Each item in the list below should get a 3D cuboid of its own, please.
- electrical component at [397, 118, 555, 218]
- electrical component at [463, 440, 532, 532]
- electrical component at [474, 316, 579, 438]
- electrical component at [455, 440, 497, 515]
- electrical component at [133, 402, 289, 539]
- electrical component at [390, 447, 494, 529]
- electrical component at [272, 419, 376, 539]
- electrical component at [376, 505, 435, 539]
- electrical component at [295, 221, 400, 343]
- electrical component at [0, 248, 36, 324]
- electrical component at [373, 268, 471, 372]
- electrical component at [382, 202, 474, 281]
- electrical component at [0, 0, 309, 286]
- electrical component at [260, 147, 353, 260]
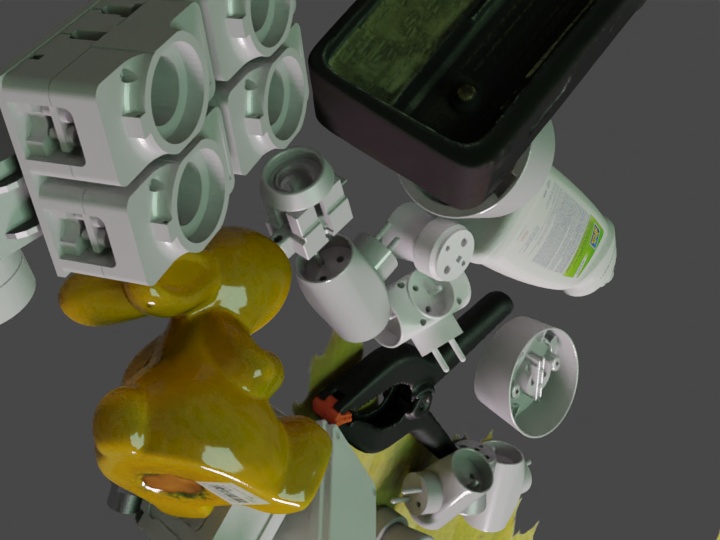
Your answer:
[{"bbox_3d":[0.085,-0.087,0.756,0.060,0.108,0.108,6,108,-56],"label":"electrical component"},{"bbox_3d":[0.140,0.205,1.047,0.079,0.043,0.077,-12,121,-44],"label":"electrical component"},{"bbox_3d":[0.152,0.094,0.974,0.099,0.064,0.099,-27,131,-36],"label":"electrical component"},{"bbox_3d":[0.100,0.191,0.991,0.045,0.045,0.055,-12,120,-44],"label":"electrical component"},{"bbox_3d":[-0.088,0.142,0.722,0.057,0.078,0.113,30,89,-50],"label":"electrical component"},{"bbox_3d":[0.063,0.192,0.932,0.079,0.043,0.077,1,145,-34],"label":"electrical component"},{"bbox_3d":[-0.030,0.184,0.789,0.108,0.056,0.108,63,21,-47],"label":"electrical component"},{"bbox_3d":[0.031,0.236,0.933,0.045,0.055,0.045,-27,131,-36],"label":"electrical component"},{"bbox_3d":[0.000,0.000,0.762,0.079,0.043,0.077,-49,141,-16],"label":"electrical component"},{"bbox_3d":[-0.221,0.037,0.527,0.138,0.052,0.073,-38,136,-27],"label":"electrical component"},{"bbox_3d":[0.053,0.040,0.824,0.077,0.079,0.044,-27,174,-36],"label":"electrical component"},{"bbox_3d":[0.050,-0.021,0.796,0.045,0.055,0.045,-27,131,-36],"label":"electrical component"},{"bbox_3d":[-0.087,-0.089,0.535,0.186,0.060,0.105,-59,150,-46],"label":"electrical component"},{"bbox_3d":[-0.037,-0.046,0.691,0.066,0.048,0.055,-45,146,-21],"label":"electrical component"}]
